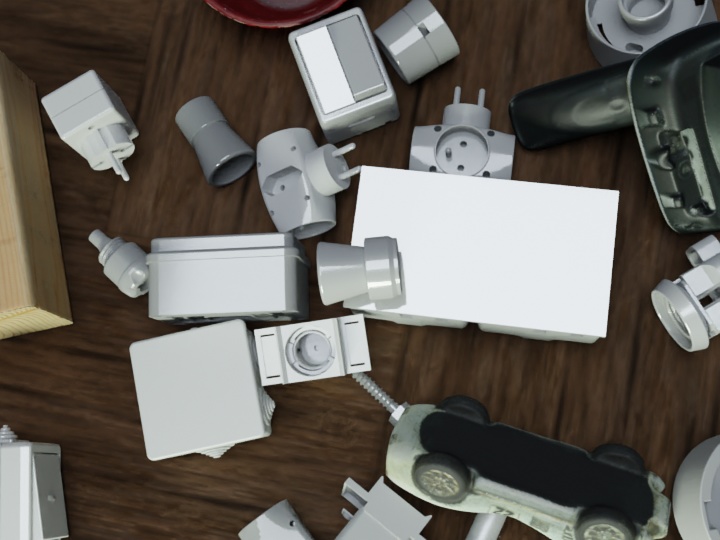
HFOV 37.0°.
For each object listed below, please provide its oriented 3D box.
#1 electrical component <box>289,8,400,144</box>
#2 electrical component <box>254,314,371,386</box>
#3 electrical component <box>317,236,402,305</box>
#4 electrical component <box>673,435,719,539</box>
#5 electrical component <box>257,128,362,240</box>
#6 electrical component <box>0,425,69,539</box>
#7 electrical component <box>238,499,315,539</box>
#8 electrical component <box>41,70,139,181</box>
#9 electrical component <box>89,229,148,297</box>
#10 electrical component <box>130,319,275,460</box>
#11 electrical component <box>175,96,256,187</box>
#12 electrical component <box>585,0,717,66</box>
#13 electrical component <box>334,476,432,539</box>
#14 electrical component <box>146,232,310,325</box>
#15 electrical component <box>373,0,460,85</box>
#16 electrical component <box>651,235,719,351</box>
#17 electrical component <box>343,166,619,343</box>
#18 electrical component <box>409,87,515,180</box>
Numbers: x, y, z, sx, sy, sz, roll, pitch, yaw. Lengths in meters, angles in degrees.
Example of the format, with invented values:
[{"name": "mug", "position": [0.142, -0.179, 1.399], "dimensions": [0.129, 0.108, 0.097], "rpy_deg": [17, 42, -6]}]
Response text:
[{"name": "electrical component", "position": [-0.015, -0.158, 0.837], "dimensions": [0.062, 0.061, 0.096], "rpy_deg": [-21, 78, 2]}, {"name": "electrical component", "position": [-0.034, 0.059, 0.796], "dimensions": [0.081, 0.064, 0.042], "rpy_deg": [-8, 87, 4]}, {"name": "electrical component", "position": [0.000, 0.000, 0.751], "dimensions": [0.055, 0.045, 0.045], "rpy_deg": [-6, 79, 4]}, {"name": "electrical component", "position": [0.270, 0.162, 0.743], "dimensions": [0.108, 0.060, 0.108], "rpy_deg": [3, 77, -11]}, {"name": "electrical component", "position": [-0.034, -0.072, 0.825], "dimensions": [0.079, 0.043, 0.077], "rpy_deg": [-22, 77, 26]}, {"name": "electrical component", "position": [-0.256, 0.163, 0.802], "dimensions": [0.061, 0.061, 0.096], "rpy_deg": [-4, 79, 5]}, {"name": "electrical component", "position": [-0.064, 0.221, 0.778], "dimensions": [0.079, 0.043, 0.077], "rpy_deg": [-36, 78, -7]}, {"name": "electrical component", "position": [-0.203, -0.104, 0.845], "dimensions": [0.047, 0.065, 0.076], "rpy_deg": [-30, 78, 0]}, {"name": "electrical component", "position": [-0.188, -0.009, 0.841], "dimensions": [0.061, 0.035, 0.035], "rpy_deg": [41, 86, 14]}, {"name": "electrical component", "position": [-0.117, 0.091, 0.807], "dimensions": [0.100, 0.048, 0.099], "rpy_deg": [-13, 78, 3]}, {"name": "electrical component", "position": [-0.117, -0.104, 0.849], "dimensions": [0.044, 0.044, 0.065], "rpy_deg": [-34, 73, -1]}, {"name": "electrical component", "position": [0.224, -0.195, 0.830], "dimensions": [0.099, 0.064, 0.099], "rpy_deg": [-6, 73, 18]}, {"name": "electrical component", "position": [0.012, 0.190, 0.770], "dimensions": [0.081, 0.042, 0.063], "rpy_deg": [37, 68, 12]}, {"name": "electrical component", "position": [-0.097, 0.008, 0.806], "dimensions": [0.113, 0.078, 0.057], "rpy_deg": [-2, 82, 5]}, {"name": "electrical component", "position": [0.043, -0.178, 0.839], "dimensions": [0.047, 0.055, 0.055], "rpy_deg": [-35, 78, 2]}, {"name": "electrical component", "position": [0.250, 0.023, 0.778], "dimensions": [0.057, 0.058, 0.078], "rpy_deg": [-30, 78, -3]}, {"name": "electrical component", "position": [0.089, -0.009, 0.799], "dimensions": [0.186, 0.060, 0.105], "rpy_deg": [6, 80, 7]}, {"name": "electrical component", "position": [0.080, -0.102, 0.825], "dimensions": [0.077, 0.044, 0.079], "rpy_deg": [6, 80, 7]}]
